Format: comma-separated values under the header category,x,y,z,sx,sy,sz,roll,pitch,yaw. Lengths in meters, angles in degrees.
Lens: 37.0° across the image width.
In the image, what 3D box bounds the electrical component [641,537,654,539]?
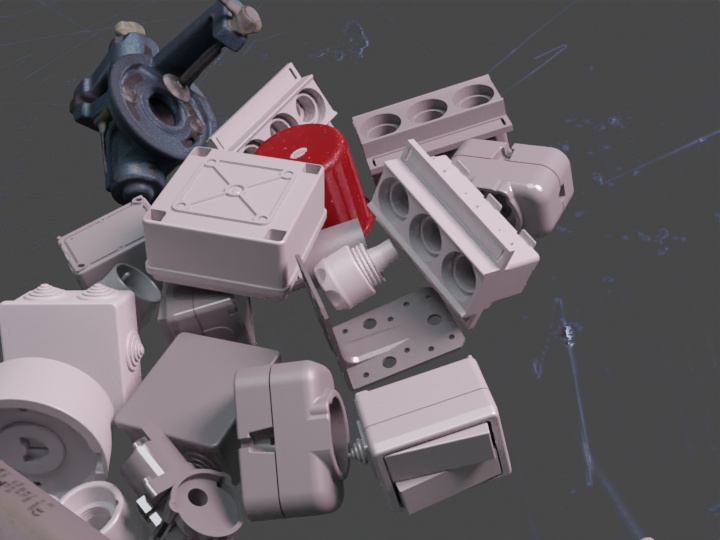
category,x,y,z,sx,sy,sz,roll,pitch,yaw
electrical component,0.165,0.169,0.573,0.035,0.035,0.061,-20,37,-3

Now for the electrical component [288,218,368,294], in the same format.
category,x,y,z,sx,sy,sz,roll,pitch,yaw
electrical component,-0.034,-0.008,0.846,0.081,0.043,0.043,-18,39,0

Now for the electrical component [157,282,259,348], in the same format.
category,x,y,z,sx,sy,sz,roll,pitch,yaw
electrical component,-0.118,0.023,0.826,0.061,0.061,0.096,-16,39,2

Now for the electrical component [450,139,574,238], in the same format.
category,x,y,z,sx,sy,sz,roll,pitch,yaw
electrical component,0.112,-0.062,0.846,0.095,0.053,0.059,11,47,30

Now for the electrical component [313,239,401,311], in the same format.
category,x,y,z,sx,sy,sz,roll,pitch,yaw
electrical component,0.000,0.000,0.806,0.062,0.043,0.043,-31,39,3

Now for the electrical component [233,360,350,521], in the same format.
category,x,y,z,sx,sy,sz,roll,pitch,yaw
electrical component,-0.041,0.107,0.678,0.059,0.054,0.095,-8,78,11

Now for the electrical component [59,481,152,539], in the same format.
category,x,y,z,sx,sy,sz,roll,pitch,yaw
electrical component,-0.166,0.168,0.686,0.055,0.047,0.055,-10,40,9

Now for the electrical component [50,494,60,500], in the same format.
category,x,y,z,sx,sy,sz,roll,pitch,yaw
electrical component,-0.214,0.174,0.701,0.048,0.048,0.062,-4,35,16

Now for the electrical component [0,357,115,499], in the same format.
category,x,y,z,sx,sy,sz,roll,pitch,yaw
electrical component,-0.220,0.108,0.733,0.108,0.108,0.060,-11,33,8

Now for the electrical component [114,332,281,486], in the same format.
category,x,y,z,sx,sy,sz,roll,pitch,yaw
electrical component,-0.105,0.096,0.747,0.100,0.048,0.099,8,46,28

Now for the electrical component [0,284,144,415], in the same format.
category,x,y,z,sx,sy,sz,roll,pitch,yaw
electrical component,-0.208,0.060,0.784,0.100,0.099,0.048,0,13,7

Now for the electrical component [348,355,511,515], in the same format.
category,x,y,z,sx,sy,sz,roll,pitch,yaw
electrical component,0.040,0.107,0.669,0.096,0.061,0.061,-18,39,-1

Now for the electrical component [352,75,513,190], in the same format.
category,x,y,z,sx,sy,sz,roll,pitch,yaw
electrical component,0.063,-0.112,0.916,0.121,0.063,0.078,-18,39,0

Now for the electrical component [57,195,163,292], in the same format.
category,x,y,z,sx,sy,sz,roll,pitch,yaw
electrical component,-0.190,-0.012,0.895,0.096,0.061,0.061,-29,40,-14

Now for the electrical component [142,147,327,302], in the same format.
category,x,y,z,sx,sy,sz,roll,pitch,yaw
electrical component,-0.090,-0.036,0.796,0.109,0.056,0.108,10,38,11

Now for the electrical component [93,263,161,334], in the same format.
category,x,y,z,sx,sy,sz,roll,pitch,yaw
electrical component,-0.189,0.034,0.843,0.077,0.044,0.079,-48,-4,15

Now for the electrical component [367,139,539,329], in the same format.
category,x,y,z,sx,sy,sz,roll,pitch,yaw
electrical component,0.069,-0.029,0.789,0.063,0.078,0.121,-15,53,-35

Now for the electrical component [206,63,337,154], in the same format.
category,x,y,z,sx,sy,sz,roll,pitch,yaw
electrical component,-0.085,-0.120,0.979,0.063,0.078,0.121,-7,35,48
